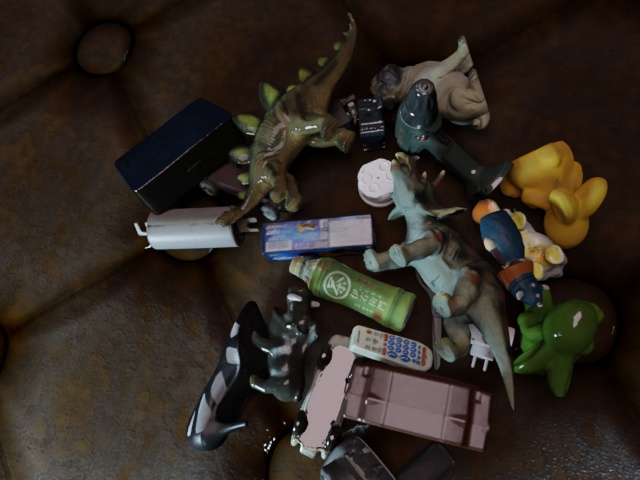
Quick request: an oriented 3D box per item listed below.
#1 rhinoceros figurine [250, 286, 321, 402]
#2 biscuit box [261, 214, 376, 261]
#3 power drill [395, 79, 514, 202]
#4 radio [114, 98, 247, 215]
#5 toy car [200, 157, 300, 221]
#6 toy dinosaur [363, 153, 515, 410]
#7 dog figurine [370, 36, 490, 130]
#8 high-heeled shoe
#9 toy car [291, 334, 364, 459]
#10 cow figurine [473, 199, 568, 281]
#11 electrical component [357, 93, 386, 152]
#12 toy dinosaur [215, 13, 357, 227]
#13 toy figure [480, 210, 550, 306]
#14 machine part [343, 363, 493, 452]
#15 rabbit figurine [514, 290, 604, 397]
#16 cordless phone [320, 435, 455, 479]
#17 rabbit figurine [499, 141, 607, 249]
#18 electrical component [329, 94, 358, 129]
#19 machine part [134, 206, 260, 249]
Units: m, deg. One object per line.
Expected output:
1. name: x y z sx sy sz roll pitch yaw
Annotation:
1. rhinoceros figurine: -0.053 0.171 0.896 0.112 0.073 0.190 -10 64 37
2. biscuit box: -0.002 -0.003 0.964 0.203 0.062 0.059 -5 74 10
3. power drill: 0.212 -0.157 0.893 0.207 0.232 0.086 34 83 1
4. radio: -0.268 -0.166 1.025 0.229 0.073 0.131 -41 49 -13
5. toy car: -0.135 -0.100 1.023 0.202 0.053 0.089 20 64 16
6. toy dinosaur: 0.214 0.052 0.852 0.192 0.131 0.405 -27 73 -27
7. dog figurine: 0.200 -0.258 0.992 0.191 0.121 0.172 -20 67 19
8. high-heeled shoe: -0.165 0.235 0.938 0.145 0.086 0.249 -21 51 34
9. toy car: 0.015 0.257 0.890 0.074 0.056 0.201 19 80 9
10. cow figurine: 0.331 -0.003 0.890 0.068 0.098 0.167 -50 58 18
11. electrical component: 0.095 -0.219 0.978 0.048 0.119 0.075 -6 76 9
12. toy dinosaur: -0.042 -0.214 0.968 0.199 0.105 0.471 35 81 26
13. toy figure: 0.293 0.030 0.816 0.064 0.057 0.154 -19 72 7
14. machine part: 0.143 0.243 0.790 0.201 0.201 0.087 10 74 14
15. rabbit figurine: 0.347 0.139 0.798 0.121 0.170 0.159 28 80 17
16. cordless phone: 0.105 0.355 0.839 0.184 0.088 0.147 -34 55 -17
17. rabbit figurine: 0.393 -0.070 0.875 0.122 0.162 0.173 -17 89 -7
18. electrical component: 0.029 -0.236 1.034 0.102 0.045 0.078 -21 73 5
19. machine part: -0.231 -0.022 1.007 0.243 0.079 0.079 -3 74 10
